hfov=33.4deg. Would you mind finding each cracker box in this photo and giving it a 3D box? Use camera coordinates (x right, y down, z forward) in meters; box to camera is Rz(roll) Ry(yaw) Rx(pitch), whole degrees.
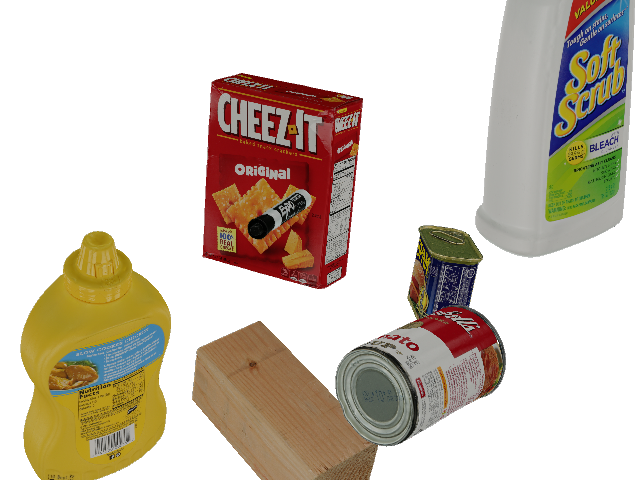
[{"bbox_3d":[-0.047,-0.067,1.207,0.164,0.214,0.072,15,23,26],"label":"cracker box"}]

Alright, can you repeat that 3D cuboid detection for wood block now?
[{"bbox_3d":[-0.042,0.194,1.155,0.090,0.090,0.206,-22,50,-33],"label":"wood block"}]

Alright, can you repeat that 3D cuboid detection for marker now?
[{"bbox_3d":[-0.036,-0.024,0.942,0.020,0.020,0.121,0,15,19],"label":"marker"}]

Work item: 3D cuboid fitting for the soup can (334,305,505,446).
[{"bbox_3d":[0.067,0.089,0.709,0.069,0.068,0.102,0,13,44],"label":"soup can"}]

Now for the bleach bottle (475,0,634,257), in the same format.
[{"bbox_3d":[0.151,-0.120,0.676,0.102,0.251,0.068,-18,31,-25],"label":"bleach bottle"}]

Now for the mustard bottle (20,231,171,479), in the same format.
[{"bbox_3d":[-0.144,0.072,0.687,0.096,0.192,0.058,-17,47,-29],"label":"mustard bottle"}]

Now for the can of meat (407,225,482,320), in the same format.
[{"bbox_3d":[0.130,0.040,1.139,0.057,0.084,0.102,7,18,-7],"label":"can of meat"}]
